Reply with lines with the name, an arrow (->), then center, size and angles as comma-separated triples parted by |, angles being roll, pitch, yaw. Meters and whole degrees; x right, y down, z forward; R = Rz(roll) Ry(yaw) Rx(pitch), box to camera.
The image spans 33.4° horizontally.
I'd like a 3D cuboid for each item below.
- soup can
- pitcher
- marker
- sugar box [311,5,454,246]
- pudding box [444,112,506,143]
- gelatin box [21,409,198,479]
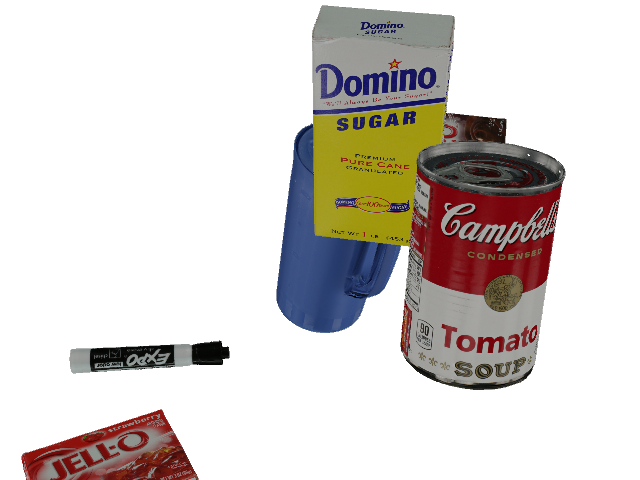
soup can -> 0.075, 0.011, 0.509 | 0.068, 0.102, 0.068 | 3, 23, -1
pitcher -> 0.022, -0.003, 1.224 | 0.145, 0.243, 0.149 | 17, 40, 6
marker -> -0.131, 0.089, 0.821 | 0.121, 0.020, 0.020 | -3, 0, -3
sugar box -> 0.042, -0.076, 0.754 | 0.093, 0.176, 0.048 | 6, 45, 8
pudding box -> 0.125, -0.074, 0.996 | 0.090, 0.039, 0.113 | 8, 40, 6
gelatin box -> -0.122, 0.139, 0.617 | 0.089, 0.030, 0.073 | -15, 27, -19
